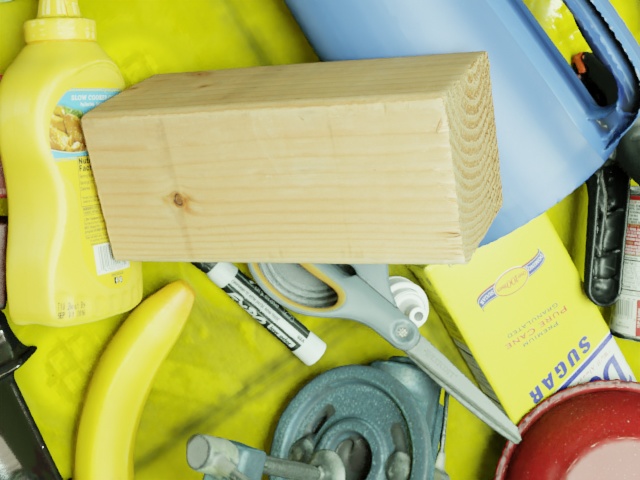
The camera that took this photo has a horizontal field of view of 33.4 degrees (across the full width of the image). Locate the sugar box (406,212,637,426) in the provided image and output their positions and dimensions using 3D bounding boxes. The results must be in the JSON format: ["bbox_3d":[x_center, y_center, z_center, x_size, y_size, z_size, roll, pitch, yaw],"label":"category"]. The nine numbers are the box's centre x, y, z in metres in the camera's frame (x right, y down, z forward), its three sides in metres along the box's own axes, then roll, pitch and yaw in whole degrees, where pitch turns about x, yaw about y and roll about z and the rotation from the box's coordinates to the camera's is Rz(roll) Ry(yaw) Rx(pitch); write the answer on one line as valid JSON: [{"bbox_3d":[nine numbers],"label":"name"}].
[{"bbox_3d":[0.142,0.064,0.723,0.093,0.048,0.176,-34,102,-7],"label":"sugar box"}]

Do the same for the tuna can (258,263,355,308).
[{"bbox_3d":[-0.005,0.001,0.686,0.086,0.034,0.086,-2,97,-13],"label":"tuna can"}]

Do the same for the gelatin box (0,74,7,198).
[{"bbox_3d":[-0.219,-0.059,0.631,0.089,0.030,0.073,-5,98,-13],"label":"gelatin box"}]

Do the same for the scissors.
[{"bbox_3d":[0.052,0.036,0.652,0.202,0.016,0.096,27,81,0],"label":"scissors"}]

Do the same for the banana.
[{"bbox_3d":[-0.119,0.121,0.672,0.069,0.037,0.198,3,97,-9],"label":"banana"}]

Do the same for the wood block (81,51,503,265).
[{"bbox_3d":[-0.013,-0.044,0.586,0.206,0.090,0.091,0,114,24],"label":"wood block"}]

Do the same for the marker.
[{"bbox_3d":[-0.045,0.037,0.689,0.121,0.020,0.020,42,86,-14],"label":"marker"}]

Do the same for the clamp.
[{"bbox_3d":[0.196,-0.054,0.678,0.039,0.120,0.171,4,69,-24],"label":"clamp"}]

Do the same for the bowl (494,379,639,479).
[{"bbox_3d":[0.190,0.168,0.666,0.162,0.055,0.162,-1,82,6],"label":"bowl"}]

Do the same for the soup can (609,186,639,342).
[{"bbox_3d":[0.233,0.016,0.726,0.068,0.068,0.102,0,96,-13],"label":"soup can"}]

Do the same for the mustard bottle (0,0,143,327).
[{"bbox_3d":[-0.145,-0.051,0.618,0.058,0.096,0.191,1,97,25],"label":"mustard bottle"}]

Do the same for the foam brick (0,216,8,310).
[{"bbox_3d":[-0.222,0.011,0.628,0.078,0.053,0.051,1,97,-15],"label":"foam brick"}]

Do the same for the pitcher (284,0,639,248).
[{"bbox_3d":[0.070,-0.126,0.636,0.149,0.145,0.243,-36,100,-4],"label":"pitcher"}]
